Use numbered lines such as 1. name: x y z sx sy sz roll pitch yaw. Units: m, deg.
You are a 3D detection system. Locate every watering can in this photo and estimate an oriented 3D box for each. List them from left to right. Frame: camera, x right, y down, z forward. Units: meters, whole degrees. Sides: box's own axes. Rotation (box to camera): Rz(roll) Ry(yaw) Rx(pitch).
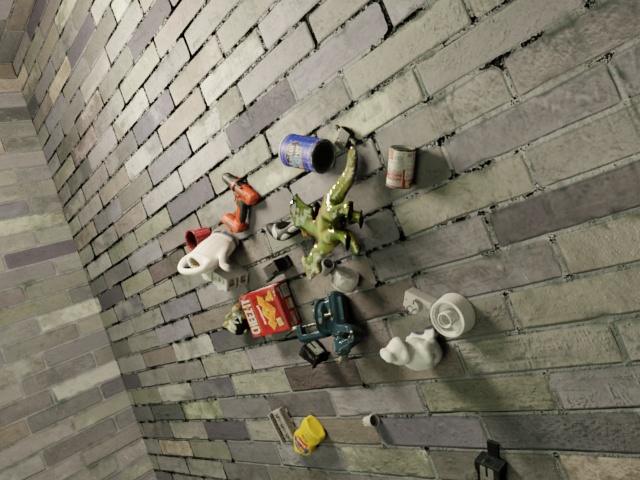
1. watering can: -0.383 0.056 1.902 0.346 0.229 0.102 -3 124 42

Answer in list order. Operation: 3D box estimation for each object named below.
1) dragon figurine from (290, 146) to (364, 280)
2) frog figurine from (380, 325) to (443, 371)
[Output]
1. dragon figurine: 0.005 -0.075 1.500 0.243 0.123 0.406 10 105 31
2. frog figurine: 0.245 0.306 1.376 0.137 0.161 0.122 -6 101 46
